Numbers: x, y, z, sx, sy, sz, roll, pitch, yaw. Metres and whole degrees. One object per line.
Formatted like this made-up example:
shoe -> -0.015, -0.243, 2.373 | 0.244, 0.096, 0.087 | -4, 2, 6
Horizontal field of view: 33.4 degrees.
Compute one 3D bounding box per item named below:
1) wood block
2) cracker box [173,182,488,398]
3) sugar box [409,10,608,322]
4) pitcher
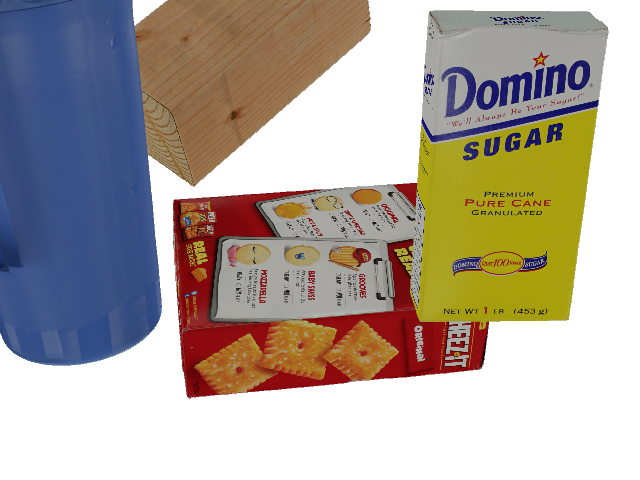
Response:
wood block -> -0.063, -0.153, 0.836 | 0.090, 0.205, 0.091 | 35, -24, 27
cracker box -> 0.000, 0.032, 0.796 | 0.213, 0.072, 0.164 | -4, 35, -8
sugar box -> 0.103, -0.039, 0.607 | 0.093, 0.176, 0.048 | -1, 27, -4
pitcher -> -0.174, -0.043, 0.661 | 0.149, 0.243, 0.145 | -10, 27, -11
